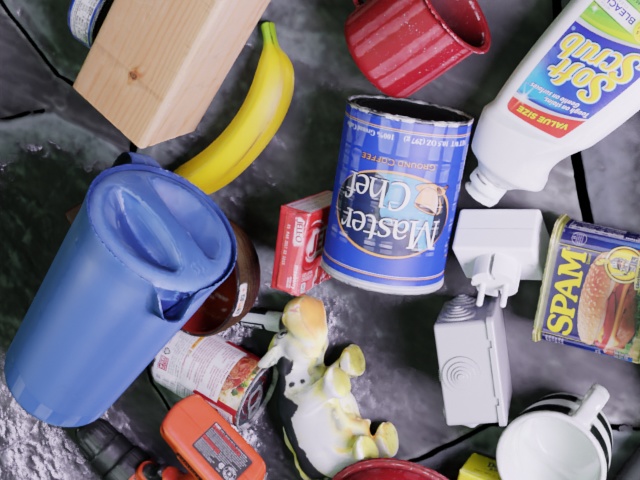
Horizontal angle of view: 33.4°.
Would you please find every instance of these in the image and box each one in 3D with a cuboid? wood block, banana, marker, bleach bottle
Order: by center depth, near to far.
[{"bbox_3d":[0.203,-0.118,0.800,0.102,0.068,0.251,44,118,10],"label":"bleach bottle"},{"bbox_3d":[-0.116,-0.191,0.910,0.091,0.090,0.206,42,121,10],"label":"wood block"},{"bbox_3d":[-0.076,-0.096,0.956,0.198,0.037,0.070,-53,47,22],"label":"banana"},{"bbox_3d":[-0.089,0.070,1.006,0.121,0.020,0.020,7,104,25],"label":"marker"}]

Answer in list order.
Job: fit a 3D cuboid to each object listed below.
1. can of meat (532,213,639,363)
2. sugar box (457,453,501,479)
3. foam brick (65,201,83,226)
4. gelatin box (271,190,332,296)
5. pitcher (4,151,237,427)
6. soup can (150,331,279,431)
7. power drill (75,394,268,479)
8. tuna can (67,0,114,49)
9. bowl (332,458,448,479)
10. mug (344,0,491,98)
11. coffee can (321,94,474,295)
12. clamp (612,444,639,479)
[{"bbox_3d":[0.218,0.039,0.830,0.084,0.057,0.102,14,107,20],"label":"can of meat"},{"bbox_3d":[0.152,0.283,0.923,0.093,0.048,0.176,18,112,22],"label":"sugar box"},{"bbox_3d":[-0.193,-0.023,1.018,0.078,0.051,0.053,-28,88,28],"label":"foam brick"},{"bbox_3d":[-0.006,0.001,0.911,0.030,0.089,0.073,16,108,22],"label":"gelatin box"},{"bbox_3d":[-0.186,0.050,0.933,0.145,0.149,0.243,40,126,0],"label":"pitcher"},{"bbox_3d":[-0.099,0.124,0.995,0.102,0.068,0.068,26,111,19],"label":"soup can"},{"bbox_3d":[-0.143,0.215,1.011,0.184,0.057,0.188,45,140,1],"label":"power drill"},{"bbox_3d":[-0.184,-0.207,0.953,0.034,0.086,0.086,37,114,16],"label":"tuna can"},{"bbox_3d":[0.062,0.266,0.895,0.162,0.055,0.162,9,113,21],"label":"bowl"},{"bbox_3d":[0.066,-0.174,0.836,0.082,0.093,0.117,-33,98,33],"label":"mug"},{"bbox_3d":[0.061,-0.038,0.862,0.103,0.102,0.140,16,107,22],"label":"coffee can"},{"bbox_3d":[0.308,0.134,0.817,0.165,0.036,0.210,9,102,23],"label":"clamp"}]
